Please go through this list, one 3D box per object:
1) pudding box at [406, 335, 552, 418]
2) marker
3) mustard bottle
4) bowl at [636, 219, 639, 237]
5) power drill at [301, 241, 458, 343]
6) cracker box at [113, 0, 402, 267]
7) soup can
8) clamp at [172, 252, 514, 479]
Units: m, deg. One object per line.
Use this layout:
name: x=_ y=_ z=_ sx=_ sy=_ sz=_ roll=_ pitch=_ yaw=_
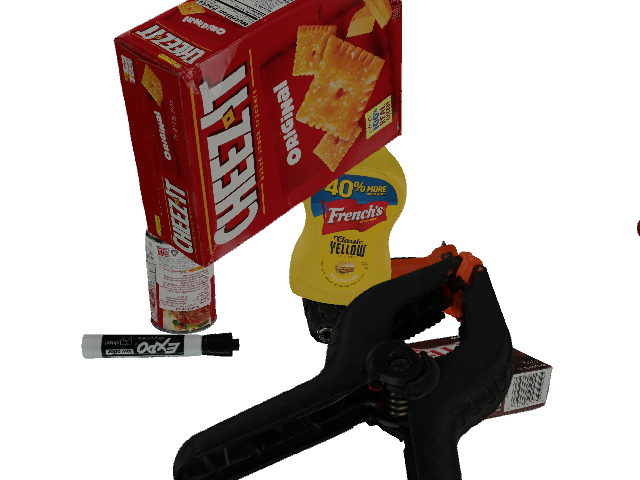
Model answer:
pudding box: x=0.109 y=0.107 z=0.839 sx=0.113 sy=0.039 sz=0.090 roll=-3 pitch=16 yaw=-31
marker: x=-0.124 y=0.082 z=0.830 sx=0.121 sy=0.020 sz=0.020 roll=-1 pitch=0 yaw=1
mustard bottle: x=0.029 y=-0.034 z=0.987 sx=0.096 sy=0.192 sz=0.058 roll=7 pitch=28 yaw=-5
bowl: x=0.421 y=0.016 z=1.147 sx=0.162 sy=0.055 sz=0.162 roll=-1 pitch=25 yaw=0
power drill: x=0.072 y=0.057 z=1.230 sx=0.187 sy=0.057 sz=0.184 roll=-2 pitch=28 yaw=-1
cracker box: x=-0.031 y=-0.104 z=0.756 sx=0.072 sy=0.164 sz=0.213 roll=30 pitch=51 yaw=32
soup can: x=-0.141 y=0.034 z=1.080 sx=0.068 sy=0.102 sz=0.068 roll=0 pitch=23 yaw=0
clamp: x=0.037 y=0.069 z=0.433 sx=0.120 sy=0.039 sz=0.171 roll=31 pitch=51 yaw=22
